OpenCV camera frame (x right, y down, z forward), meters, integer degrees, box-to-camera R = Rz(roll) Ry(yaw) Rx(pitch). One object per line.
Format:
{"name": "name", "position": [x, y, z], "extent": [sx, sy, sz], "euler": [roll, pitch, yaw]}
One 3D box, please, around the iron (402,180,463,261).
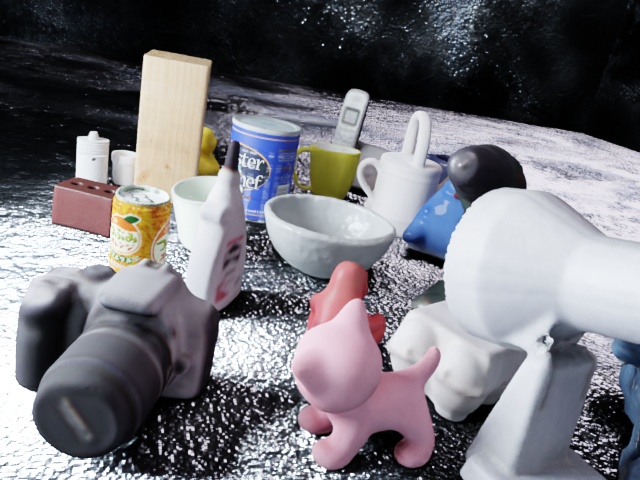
{"name": "iron", "position": [0.232, -0.047, 0.878], "extent": [0.118, 0.141, 0.259], "euler": [23, 23, 28]}

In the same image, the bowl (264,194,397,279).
{"name": "bowl", "position": [0.007, 0.003, 0.721], "extent": [0.167, 0.075, 0.167], "euler": [10, 21, -4]}

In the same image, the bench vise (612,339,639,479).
{"name": "bench vise", "position": [0.312, 0.091, 0.449], "extent": [0.121, 0.220, 0.207], "euler": [12, 21, 0]}

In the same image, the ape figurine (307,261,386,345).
{"name": "ape figurine", "position": [0.024, 0.064, 0.545], "extent": [0.077, 0.092, 0.076], "euler": [26, 25, 33]}

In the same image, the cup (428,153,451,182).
{"name": "cup", "position": [0.243, -0.118, 1.137], "extent": [0.117, 0.095, 0.092], "euler": [23, 23, 27]}

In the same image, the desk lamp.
{"name": "desk lamp", "position": [0.175, 0.085, 0.398], "extent": [0.118, 0.213, 0.202], "euler": [-2, 24, -32]}

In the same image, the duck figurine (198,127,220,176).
{"name": "duck figurine", "position": [-0.209, -0.153, 0.993], "extent": [0.077, 0.086, 0.105], "euler": [16, 21, 12]}

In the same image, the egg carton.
{"name": "egg carton", "position": [0.139, 0.104, 0.534], "extent": [0.151, 0.069, 0.107], "euler": [-8, 28, -43]}

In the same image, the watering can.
{"name": "watering can", "position": [0.152, -0.109, 0.923], "extent": [0.173, 0.194, 0.100], "euler": [1, 23, -26]}

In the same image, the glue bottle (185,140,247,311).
{"name": "glue bottle", "position": [-0.097, -0.013, 0.566], "extent": [0.037, 0.173, 0.078], "euler": [16, 21, 12]}

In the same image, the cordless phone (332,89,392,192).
{"name": "cordless phone", "position": [0.087, -0.189, 1.110], "extent": [0.147, 0.185, 0.094], "euler": [20, 22, 21]}

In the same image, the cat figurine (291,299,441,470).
{"name": "cat figurine", "position": [0.031, 0.101, 0.415], "extent": [0.128, 0.118, 0.067], "euler": [4, 22, -20]}

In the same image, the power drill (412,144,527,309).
{"name": "power drill", "position": [0.174, -0.010, 0.656], "extent": [0.075, 0.208, 0.230], "euler": [22, 23, 25]}

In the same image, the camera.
{"name": "camera", "position": [-0.155, 0.075, 0.406], "extent": [0.143, 0.101, 0.137], "euler": [12, 21, 1]}
